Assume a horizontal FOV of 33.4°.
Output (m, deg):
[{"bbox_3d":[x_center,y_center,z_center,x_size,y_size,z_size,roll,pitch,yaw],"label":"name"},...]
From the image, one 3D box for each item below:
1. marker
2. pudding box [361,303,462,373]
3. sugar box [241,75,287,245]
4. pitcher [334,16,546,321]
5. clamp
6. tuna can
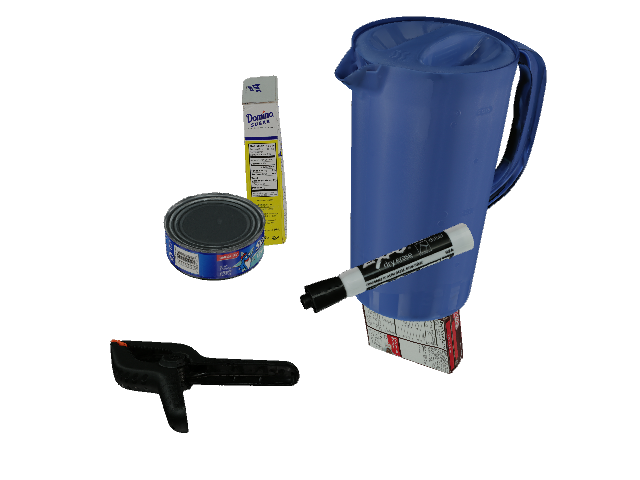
[{"bbox_3d":[0.043,0.018,0.699,0.121,0.020,0.020,-22,4,-11],"label":"marker"},{"bbox_3d":[0.104,0.095,1.216,0.114,0.090,0.039,15,45,28],"label":"pudding box"},{"bbox_3d":[-0.065,-0.091,1.228,0.048,0.176,0.093,-5,26,0],"label":"sugar box"},{"bbox_3d":[0.095,-0.059,0.902,0.149,0.243,0.144,13,32,17],"label":"pitcher"},{"bbox_3d":[-0.150,0.139,1.085,0.210,0.036,0.164,9,17,33],"label":"clamp"},{"bbox_3d":[-0.090,-0.004,0.909,0.086,0.034,0.086,1,36,-1],"label":"tuna can"}]
